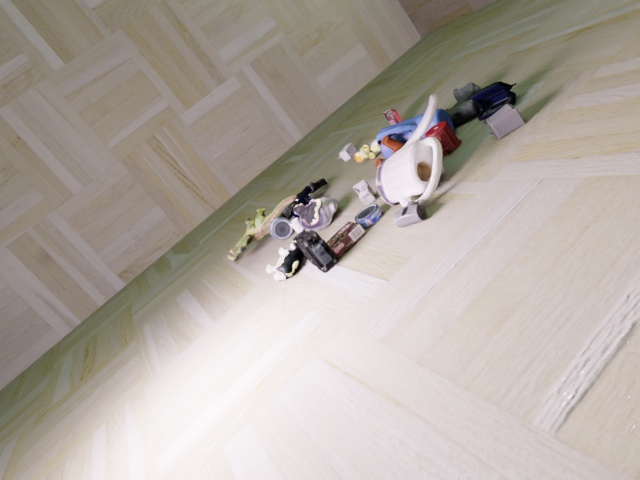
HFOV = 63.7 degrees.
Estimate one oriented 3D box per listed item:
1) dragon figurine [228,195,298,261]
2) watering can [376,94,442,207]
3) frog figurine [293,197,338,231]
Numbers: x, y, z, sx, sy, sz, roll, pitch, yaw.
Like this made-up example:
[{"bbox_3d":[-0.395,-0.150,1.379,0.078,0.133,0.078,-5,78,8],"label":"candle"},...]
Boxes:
[{"bbox_3d":[-0.249,-0.026,2.038,0.403,0.121,0.248,-38,16,45],"label":"dragon figurine"},{"bbox_3d":[0.265,-0.236,1.476,0.222,0.103,0.354,-24,51,51],"label":"watering can"},{"bbox_3d":[0.005,-0.091,1.802,0.135,0.124,0.159,-39,-21,28],"label":"frog figurine"}]
